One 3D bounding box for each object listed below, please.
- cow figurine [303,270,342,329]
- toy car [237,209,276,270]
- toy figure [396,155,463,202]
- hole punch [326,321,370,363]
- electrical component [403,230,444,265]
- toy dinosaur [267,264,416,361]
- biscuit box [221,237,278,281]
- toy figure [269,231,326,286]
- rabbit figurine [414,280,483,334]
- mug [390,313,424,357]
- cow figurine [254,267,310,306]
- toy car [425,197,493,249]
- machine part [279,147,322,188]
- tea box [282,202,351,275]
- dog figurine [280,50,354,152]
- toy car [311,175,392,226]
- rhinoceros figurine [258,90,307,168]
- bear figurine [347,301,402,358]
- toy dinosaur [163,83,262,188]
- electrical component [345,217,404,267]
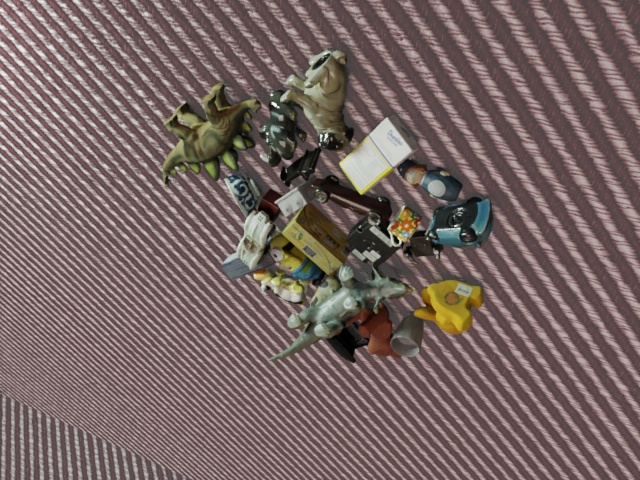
[{"bbox_3d":[0.007,0.186,1.527,0.085,0.127,0.194,33,132,4],"label":"cow figurine"},{"bbox_3d":[-0.173,-0.001,1.432,0.073,0.056,0.201,39,138,14],"label":"toy car"},{"bbox_3d":[0.238,-0.136,1.192,0.155,0.058,0.064,25,96,9],"label":"toy figure"},{"bbox_3d":[0.078,0.297,1.624,0.142,0.092,0.116,48,162,-18],"label":"hole punch"},{"bbox_3d":[0.255,0.019,1.317,0.102,0.045,0.078,0,128,28],"label":"electrical component"},{"bbox_3d":[0.048,0.187,1.404,0.405,0.192,0.131,-36,64,14],"label":"toy dinosaur"},{"bbox_3d":[-0.198,0.056,1.572,0.203,0.059,0.062,-21,113,38],"label":"biscuit box"},{"bbox_3d":[-0.062,0.051,1.485,0.180,0.089,0.082,37,138,-16],"label":"toy figure"},{"bbox_3d":[0.327,0.187,1.376,0.163,0.122,0.173,11,150,23],"label":"rabbit figurine"},{"bbox_3d":[0.246,0.262,1.480,0.081,0.107,0.109,21,138,11],"label":"mug"},{"bbox_3d":[-0.117,0.135,1.594,0.167,0.068,0.098,19,139,14],"label":"cow figurine"},{"bbox_3d":[0.325,-0.022,1.210,0.162,0.109,0.102,-13,137,44],"label":"toy car"},{"bbox_3d":[-0.050,-0.172,1.304,0.039,0.084,0.139,27,153,-29],"label":"machine part"},{"bbox_3d":[-0.003,-0.004,1.395,0.169,0.098,0.068,42,133,-8],"label":"tea box"},{"bbox_3d":[0.034,-0.292,1.153,0.172,0.121,0.190,-21,129,42],"label":"dog figurine"},{"bbox_3d":[0.075,-0.093,1.285,0.202,0.089,0.053,22,131,8],"label":"toy car"},{"bbox_3d":[-0.093,-0.252,1.253,0.112,0.073,0.190,20,133,10],"label":"rhinoceros figurine"},{"bbox_3d":[0.152,0.270,1.527,0.120,0.132,0.195,27,138,47],"label":"bear figurine"},{"bbox_3d":[-0.292,-0.245,1.345,0.472,0.105,0.198,-14,123,42],"label":"toy dinosaur"},{"bbox_3d":[0.134,0.000,1.355,0.115,0.058,0.134,43,134,-8],"label":"electrical component"}]
